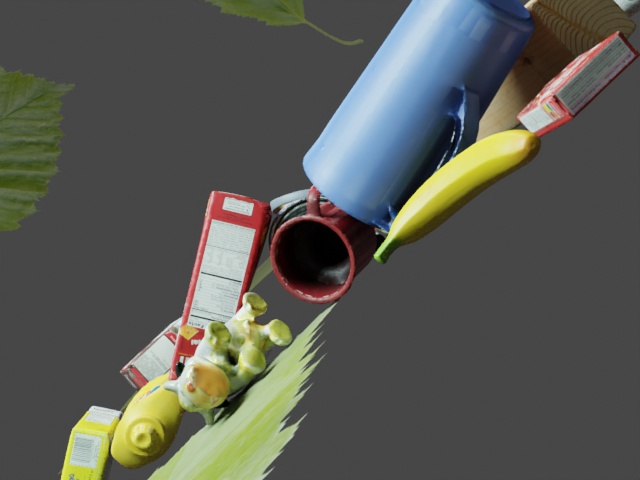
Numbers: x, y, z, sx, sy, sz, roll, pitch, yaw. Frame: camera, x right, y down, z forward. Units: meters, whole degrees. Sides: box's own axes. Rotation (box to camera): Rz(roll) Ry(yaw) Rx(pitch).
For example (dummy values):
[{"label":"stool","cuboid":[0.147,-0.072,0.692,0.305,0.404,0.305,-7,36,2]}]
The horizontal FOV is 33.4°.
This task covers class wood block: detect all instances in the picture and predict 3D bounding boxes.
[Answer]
[{"label":"wood block","cuboid":[0.214,-0.184,1.109,0.090,0.091,0.206,-45,4,-27]}]

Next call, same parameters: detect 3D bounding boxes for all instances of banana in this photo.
[{"label":"banana","cuboid":[0.122,-0.044,0.907,0.198,0.037,0.069,-42,22,42]}]

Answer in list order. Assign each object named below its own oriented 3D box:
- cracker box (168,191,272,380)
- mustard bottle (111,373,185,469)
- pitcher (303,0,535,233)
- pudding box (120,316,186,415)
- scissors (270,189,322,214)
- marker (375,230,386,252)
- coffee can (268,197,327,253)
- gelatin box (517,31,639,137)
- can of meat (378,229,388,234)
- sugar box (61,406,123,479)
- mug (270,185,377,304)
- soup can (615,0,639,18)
[{"label":"cracker box","cuboid":[-0.111,0.054,1.223,0.164,0.072,0.214,-142,65,-87]},{"label":"mustard bottle","cuboid":[-0.183,0.198,1.146,0.096,0.058,0.192,-49,4,-3]},{"label":"pitcher","cuboid":[0.100,-0.129,1.016,0.243,0.149,0.144,-57,-10,27]},{"label":"pudding box","cuboid":[-0.179,0.160,1.329,0.039,0.090,0.113,-37,6,47]},{"label":"scissors","cuboid":[0.035,-0.061,1.326,0.202,0.016,0.096,-14,-14,23]},{"label":"marker","cuboid":[0.060,0.000,1.178,0.020,0.020,0.121,-42,3,2]},{"label":"coffee can","cuboid":[-0.008,0.002,1.238,0.103,0.103,0.140,-42,3,-1]},{"label":"gelatin box","cuboid":[0.217,-0.131,0.905,0.089,0.030,0.073,-43,3,-14]},{"label":"can of meat","cuboid":[0.099,-0.059,1.173,0.102,0.057,0.084,-41,1,15]},{"label":"sugar box","cuboid":[-0.257,0.245,1.198,0.176,0.048,0.093,170,113,-82]},{"label":"mug","cuboid":[0.006,-0.003,1.090,0.093,0.117,0.081,-1,18,25]},{"label":"soup can","cuboid":[0.322,-0.272,1.174,0.068,0.068,0.102,-44,4,-30]}]
